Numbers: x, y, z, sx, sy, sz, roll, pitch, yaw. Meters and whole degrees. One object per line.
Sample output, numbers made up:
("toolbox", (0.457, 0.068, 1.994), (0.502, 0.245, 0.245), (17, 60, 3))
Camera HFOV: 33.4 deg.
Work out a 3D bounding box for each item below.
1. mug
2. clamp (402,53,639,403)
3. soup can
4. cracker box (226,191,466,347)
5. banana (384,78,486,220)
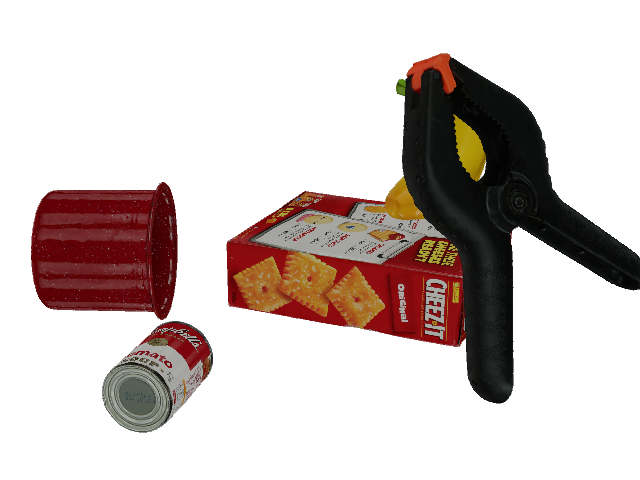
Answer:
("mug", (-0.144, 0.007, 0.734), (0.081, 0.093, 0.117), (1, 0, 3))
("clamp", (0.085, -0.008, 0.533), (0.120, 0.171, 0.039), (-44, 13, -27))
("soup can", (-0.148, 0.123, 0.972), (0.068, 0.068, 0.102), (0, 17, 16))
("cracker box", (0.047, 0.021, 0.954), (0.214, 0.072, 0.164), (9, 21, 22))
("banana", (0.083, -0.060, 0.755), (0.069, 0.037, 0.197), (5, 30, 3))
